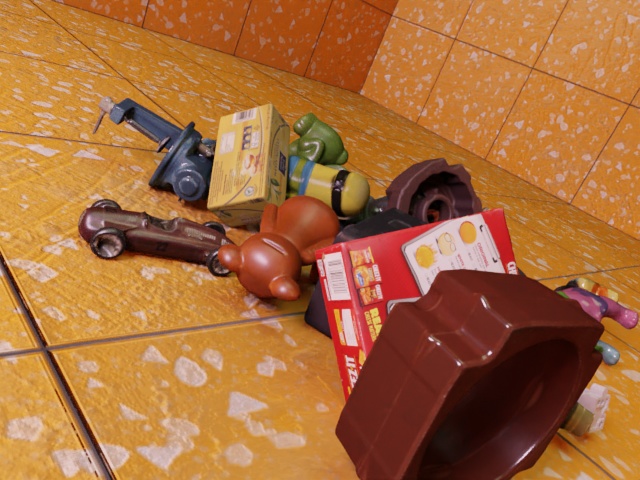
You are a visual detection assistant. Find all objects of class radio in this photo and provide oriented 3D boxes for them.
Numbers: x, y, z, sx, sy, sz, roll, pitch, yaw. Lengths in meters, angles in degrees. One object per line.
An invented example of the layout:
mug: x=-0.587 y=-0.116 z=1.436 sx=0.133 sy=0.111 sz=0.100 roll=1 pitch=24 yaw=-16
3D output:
radio: x=0.074 y=0.039 z=0.711 sx=0.073 sy=0.131 sz=0.229 roll=27 pitch=21 yaw=18

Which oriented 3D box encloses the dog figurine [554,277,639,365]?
dog figurine: x=0.399 y=0.117 z=0.901 sx=0.219 sy=0.108 sz=0.192 roll=16 pitch=23 yaw=-11

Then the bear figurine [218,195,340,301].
bear figurine: x=-0.046 y=0.027 z=0.683 sx=0.120 sy=0.131 sz=0.196 roll=25 pitch=39 yaw=8

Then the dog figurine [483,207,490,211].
dog figurine: x=0.243 y=-0.020 z=1.107 sx=0.190 sy=0.121 sz=0.172 roll=-1 pitch=24 yaw=-19

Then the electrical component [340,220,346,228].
electrical component: x=-0.008 y=-0.058 z=0.942 sx=0.119 sy=0.074 sz=0.048 roll=20 pitch=21 yaw=2

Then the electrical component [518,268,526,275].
electrical component: x=0.319 y=0.065 z=1.009 sx=0.134 sy=0.058 sz=0.115 roll=15 pitch=20 yaw=-21

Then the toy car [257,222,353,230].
toy car: x=-0.002 y=-0.003 z=0.844 sx=0.202 sy=0.056 sz=0.074 roll=17 pitch=28 yaw=-12

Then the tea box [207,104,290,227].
tea box: x=-0.104 y=-0.112 z=0.814 sx=0.098 sy=0.169 sz=0.068 roll=-8 pitch=-28 yaw=23

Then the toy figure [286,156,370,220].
toy figure: x=-0.009 y=-0.086 z=0.865 sx=0.180 sy=0.082 sz=0.089 roll=19 pitch=2 yaw=1

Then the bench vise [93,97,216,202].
bench vise: x=-0.233 y=-0.156 z=0.864 sx=0.240 sy=0.129 sz=0.224 roll=34 pitch=32 yaw=-15

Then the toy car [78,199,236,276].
toy car: x=-0.189 y=-0.006 z=0.664 sx=0.202 sy=0.053 sz=0.089 roll=11 pitch=21 yaw=-26

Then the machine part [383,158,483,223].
machine part: x=0.180 y=-0.042 z=0.862 sx=0.179 sy=0.179 sz=0.056 roll=10 pitch=0 yaw=-30

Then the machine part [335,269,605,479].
machine part: x=0.126 y=0.127 z=0.453 sx=0.201 sy=0.200 sz=0.087 roll=6 pitch=25 yaw=-38

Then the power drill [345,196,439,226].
power drill: x=0.127 y=-0.076 z=0.998 sx=0.207 sy=0.085 sz=0.232 roll=-12 pitch=26 yaw=11

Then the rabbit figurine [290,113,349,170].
rabbit figurine: x=-0.024 y=-0.156 z=1.138 sx=0.159 sy=0.121 sz=0.170 roll=38 pitch=51 yaw=1
